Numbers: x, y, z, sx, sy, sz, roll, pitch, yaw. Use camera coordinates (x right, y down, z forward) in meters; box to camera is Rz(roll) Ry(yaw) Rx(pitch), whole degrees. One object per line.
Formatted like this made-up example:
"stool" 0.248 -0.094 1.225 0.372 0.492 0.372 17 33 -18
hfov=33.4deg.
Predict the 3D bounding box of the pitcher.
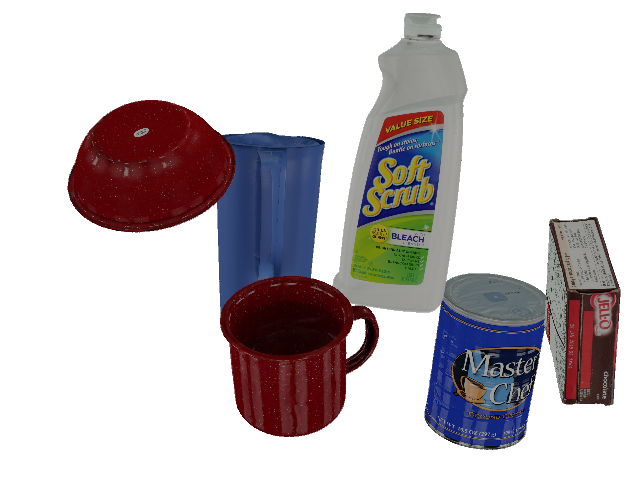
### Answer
"pitcher" -0.066 -0.008 1.301 0.145 0.243 0.148 12 15 39

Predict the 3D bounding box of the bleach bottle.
"bleach bottle" 0.069 -0.068 0.917 0.103 0.251 0.068 7 18 13

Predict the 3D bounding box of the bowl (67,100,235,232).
"bowl" -0.162 -0.082 0.997 0.162 0.162 0.055 0 -44 7

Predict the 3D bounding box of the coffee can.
"coffee can" 0.160 0.116 1.038 0.103 0.140 0.103 5 22 -2

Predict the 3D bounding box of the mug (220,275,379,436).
"mug" -0.012 0.081 0.766 0.117 0.081 0.093 -17 38 -21

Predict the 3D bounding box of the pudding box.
"pudding box" 0.181 0.047 0.742 0.039 0.090 0.113 -1 26 4
